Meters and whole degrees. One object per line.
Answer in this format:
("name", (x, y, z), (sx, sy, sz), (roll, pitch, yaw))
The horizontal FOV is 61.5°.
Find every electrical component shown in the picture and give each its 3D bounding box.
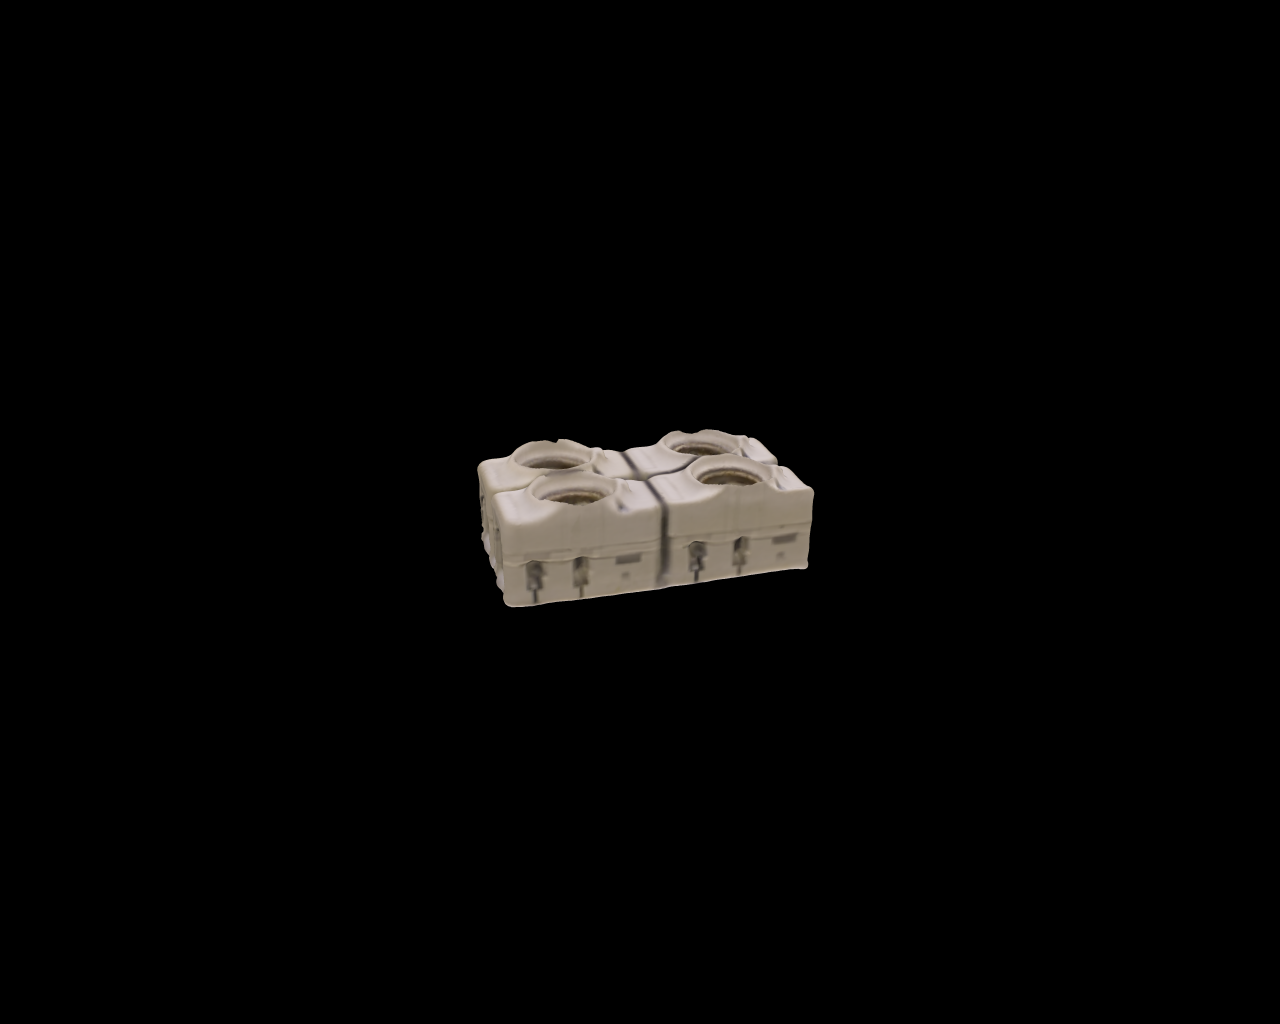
("electrical component", (0.001, -0.003, 0.650), (0.186, 0.060, 0.105), (-6, 24, -14))
